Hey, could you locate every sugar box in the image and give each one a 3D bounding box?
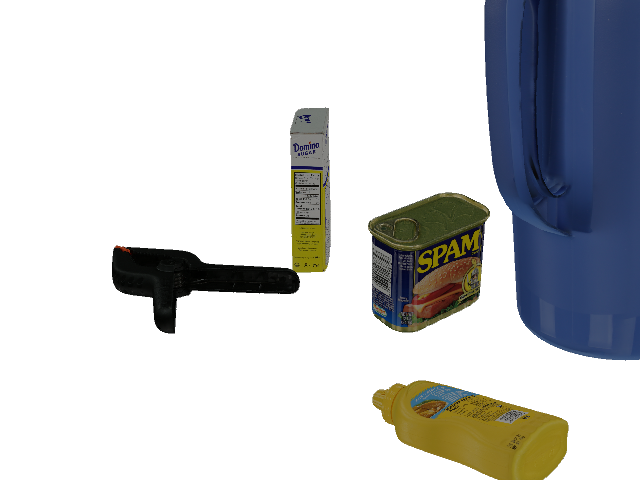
[{"bbox_3d":[-0.012,-0.059,1.258,0.048,0.176,0.093,-1,24,5],"label":"sugar box"}]

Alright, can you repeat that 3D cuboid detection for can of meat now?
[{"bbox_3d":[0.089,0.018,0.879,0.101,0.084,0.058,-21,35,-32],"label":"can of meat"}]

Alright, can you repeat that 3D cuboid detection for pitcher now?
[{"bbox_3d":[0.152,-0.061,0.558,0.149,0.243,0.145,-3,23,1],"label":"pitcher"}]

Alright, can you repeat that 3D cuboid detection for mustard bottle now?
[{"bbox_3d":[0.128,0.173,1.008,0.192,0.058,0.096,13,20,40],"label":"mustard bottle"}]

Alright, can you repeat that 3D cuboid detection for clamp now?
[{"bbox_3d":[-0.149,0.041,1.056,0.210,0.036,0.164,12,21,38],"label":"clamp"}]
